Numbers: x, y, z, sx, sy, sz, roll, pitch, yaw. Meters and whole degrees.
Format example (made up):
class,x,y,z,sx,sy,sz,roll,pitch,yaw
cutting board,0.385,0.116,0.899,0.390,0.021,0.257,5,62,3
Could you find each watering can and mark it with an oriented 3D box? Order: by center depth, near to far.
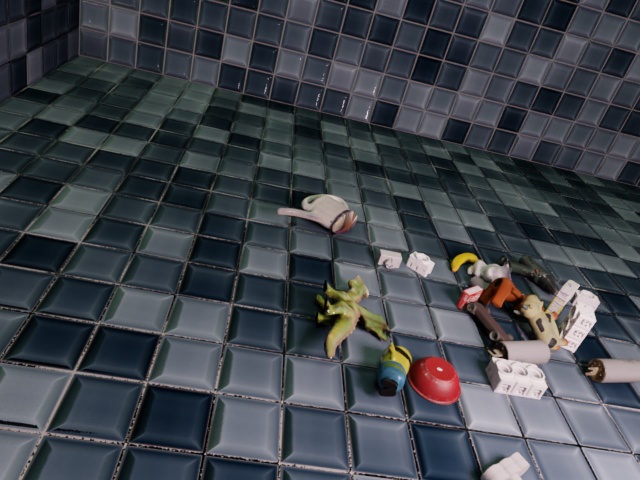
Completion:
class,x,y,z,sx,sy,sz,roll,pitch,yaw
watering can,0.006,-0.104,2.061,0.227,0.102,0.351,34,35,28

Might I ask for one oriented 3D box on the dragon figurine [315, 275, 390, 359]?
class,x,y,z,sx,sy,sz,roll,pitch,yaw
dragon figurine,0.108,0.239,1.568,0.242,0.120,0.420,18,31,-14

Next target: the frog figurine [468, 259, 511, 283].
class,x,y,z,sx,sy,sz,roll,pitch,yaw
frog figurine,0.658,0.135,2.006,0.159,0.123,0.138,-10,-2,20
